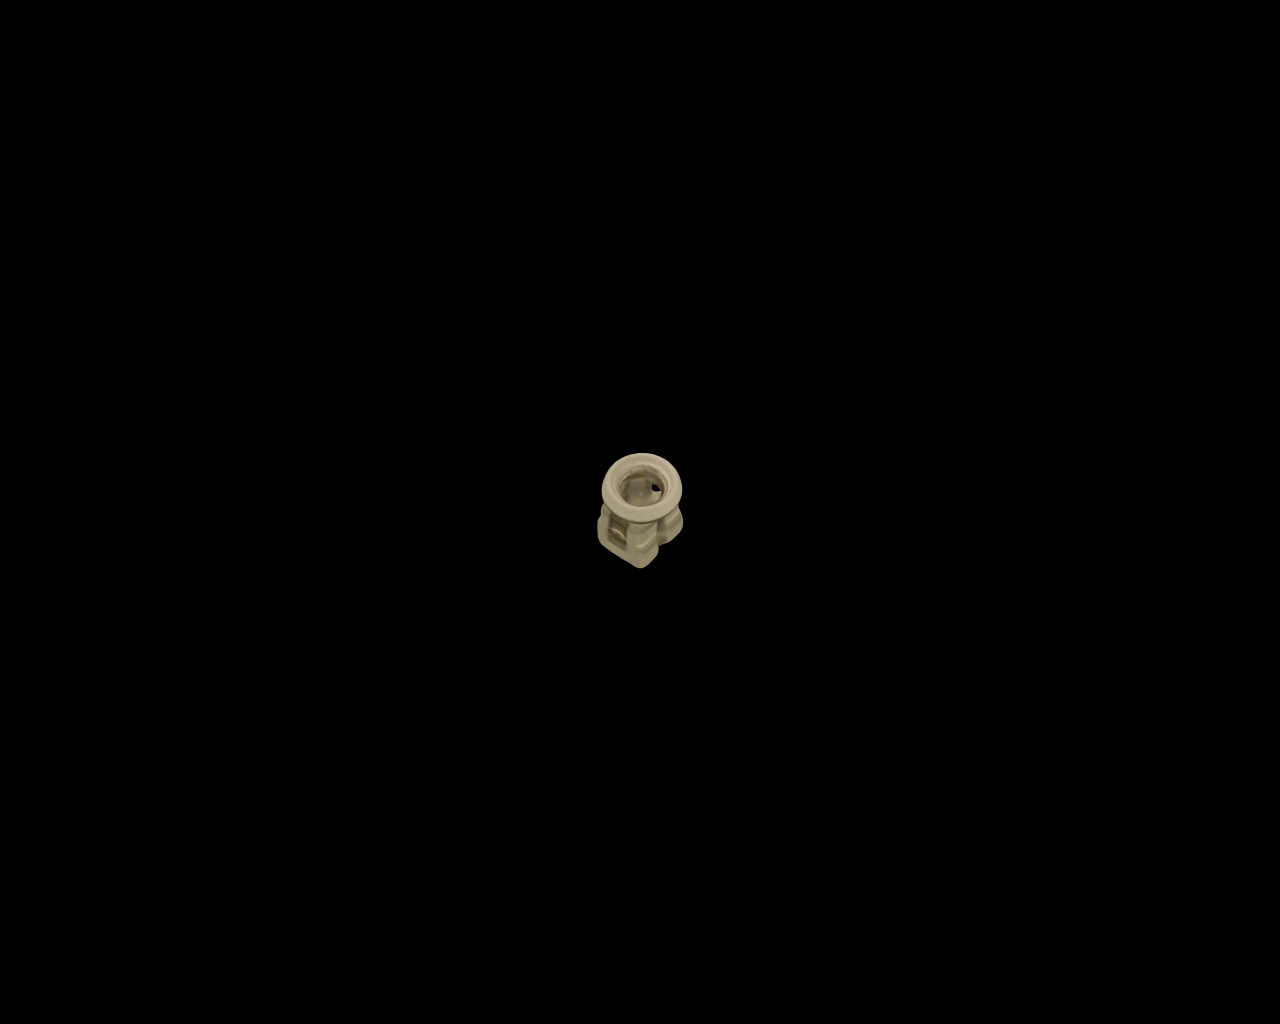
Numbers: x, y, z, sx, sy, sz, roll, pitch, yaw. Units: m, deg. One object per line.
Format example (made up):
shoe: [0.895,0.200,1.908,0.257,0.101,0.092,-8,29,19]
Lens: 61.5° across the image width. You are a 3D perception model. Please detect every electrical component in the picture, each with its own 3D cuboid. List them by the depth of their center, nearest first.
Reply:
electrical component: [0.001,-0.003,0.650,0.048,0.066,0.055,32,-32,22]
